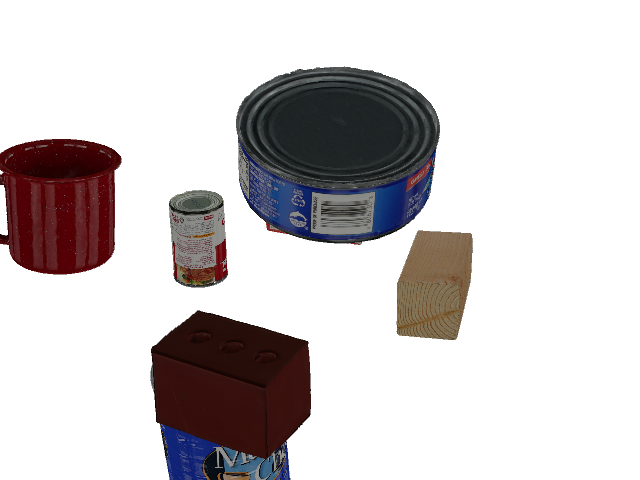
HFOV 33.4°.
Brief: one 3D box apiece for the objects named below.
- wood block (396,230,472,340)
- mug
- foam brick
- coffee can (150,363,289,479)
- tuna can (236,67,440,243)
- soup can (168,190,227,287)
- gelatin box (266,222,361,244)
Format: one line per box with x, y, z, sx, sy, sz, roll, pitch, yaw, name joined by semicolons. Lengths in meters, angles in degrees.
0.176;0.064;1.622;0.091;0.090;0.206;4;22;12;wood block
-0.212;-0.025;0.823;0.117;0.081;0.093;-5;25;-19;mug
-0.051;0.082;0.615;0.078;0.051;0.052;13;28;23;foam brick
-0.079;0.155;0.871;0.103;0.140;0.103;-2;34;1;coffee can
0.007;-0.038;0.457;0.086;0.034;0.086;1;41;-1;tuna can
-0.150;-0.003;1.310;0.068;0.102;0.068;-1;26;0;soup can
0.002;-0.029;0.953;0.089;0.030;0.073;9;26;12;gelatin box
